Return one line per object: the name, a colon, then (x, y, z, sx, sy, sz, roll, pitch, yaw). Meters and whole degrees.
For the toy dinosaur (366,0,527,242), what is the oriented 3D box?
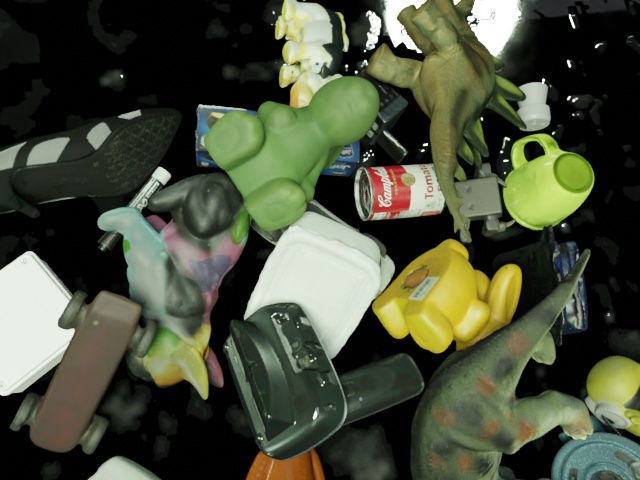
toy dinosaur: (0.165, -0.194, 0.662, 0.198, 0.105, 0.471, 38, 47, -14)

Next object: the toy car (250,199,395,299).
toy car: (-0.001, -0.002, 0.659, 0.202, 0.056, 0.073, 35, 79, 1)

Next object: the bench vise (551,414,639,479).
bench vise: (0.331, 0.304, 0.574, 0.129, 0.240, 0.223, -31, 68, 27)

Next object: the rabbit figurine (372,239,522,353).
rabbit figurine: (0.172, 0.094, 0.653, 0.173, 0.122, 0.162, 48, 63, -11)

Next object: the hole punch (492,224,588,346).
hole punch: (0.289, 0.063, 0.670, 0.092, 0.116, 0.142, 7, 75, -17)

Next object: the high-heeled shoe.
high-heeled shoe: (-0.294, -0.104, 0.637, 0.145, 0.086, 0.249, 26, 51, 28)

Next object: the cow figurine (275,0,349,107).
cow figurine: (-0.005, -0.233, 0.709, 0.098, 0.068, 0.167, 0, 71, -18)

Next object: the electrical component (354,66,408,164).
electrical component: (0.080, -0.161, 0.703, 0.119, 0.075, 0.048, 45, 73, 7)

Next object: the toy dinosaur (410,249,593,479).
toy dinosaur: (0.157, 0.201, 0.552, 0.192, 0.131, 0.404, 2, 99, -21)

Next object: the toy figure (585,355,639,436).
toy figure: (0.420, 0.212, 0.672, 0.180, 0.082, 0.089, 23, 61, 0)

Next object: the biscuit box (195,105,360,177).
biscuit box: (-0.052, -0.121, 0.674, 0.203, 0.063, 0.059, 2, 77, -10)

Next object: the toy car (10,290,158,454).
toy car: (-0.234, 0.132, 0.538, 0.089, 0.053, 0.202, 26, 108, -14)

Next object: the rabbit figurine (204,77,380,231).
rabbit figurine: (-0.010, -0.102, 0.569, 0.170, 0.159, 0.121, -31, 95, 8)

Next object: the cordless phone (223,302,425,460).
cordless phone: (0.006, 0.124, 0.551, 0.184, 0.088, 0.147, -13, 53, -22)

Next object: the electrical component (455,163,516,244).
electrical component: (0.216, -0.049, 0.719, 0.078, 0.045, 0.102, -15, 75, 15)

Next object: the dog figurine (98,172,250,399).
dog figurine: (-0.135, 0.056, 0.589, 0.192, 0.108, 0.219, -23, 85, -2)

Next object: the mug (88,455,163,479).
mug: (-0.196, 0.281, 0.542, 0.107, 0.080, 0.109, 42, 78, 13)

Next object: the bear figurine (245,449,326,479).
bear figurine: (-0.018, 0.231, 0.563, 0.120, 0.132, 0.195, 16, 75, -38)
